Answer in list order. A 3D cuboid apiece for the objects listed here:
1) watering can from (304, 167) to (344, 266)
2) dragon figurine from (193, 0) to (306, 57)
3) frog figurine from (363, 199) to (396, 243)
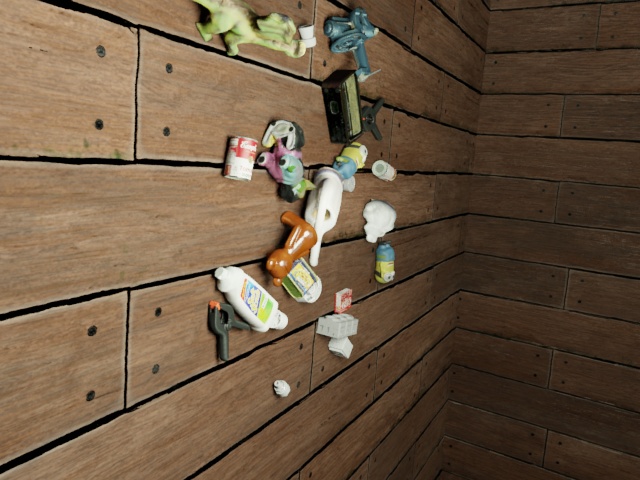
[{"bbox_3d":[0.005,-0.082,1.631,0.339,0.104,0.230,101,2,-54],"label":"watering can"},{"bbox_3d":[-0.161,-0.487,1.110,0.409,0.244,0.122,7,96,-63],"label":"dragon figurine"},{"bbox_3d":[0.222,-0.073,2.021,0.136,0.122,0.161,35,72,-22],"label":"frog figurine"}]
